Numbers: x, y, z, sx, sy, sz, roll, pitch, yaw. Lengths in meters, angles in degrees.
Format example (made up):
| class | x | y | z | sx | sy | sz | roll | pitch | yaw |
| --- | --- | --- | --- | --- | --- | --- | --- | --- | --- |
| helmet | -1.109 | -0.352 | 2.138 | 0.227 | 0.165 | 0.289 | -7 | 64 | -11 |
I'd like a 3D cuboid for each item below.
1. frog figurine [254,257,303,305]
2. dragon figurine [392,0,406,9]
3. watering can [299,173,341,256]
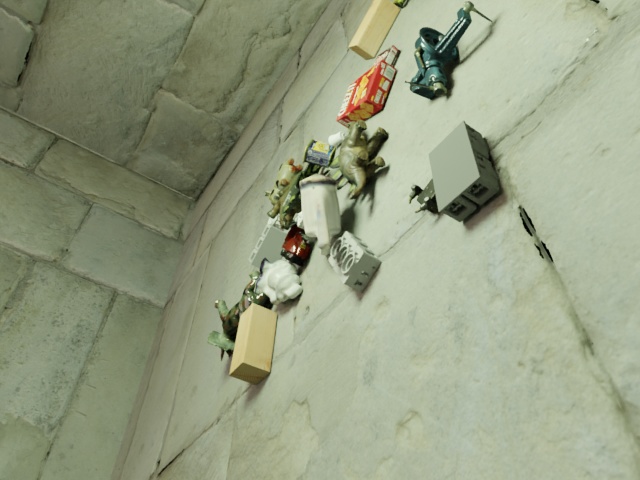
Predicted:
| class | x | y | z | sx | sy | sz | roll | pitch | yaw |
| --- | --- | --- | --- | --- | --- | --- | --- | --- | --- |
| frog figurine | -0.108 | 0.132 | 1.568 | 0.160 | 0.120 | 0.140 | 11 | 61 | 31 |
| dragon figurine | 0.332 | -0.975 | 1.878 | 0.242 | 0.121 | 0.415 | -52 | 23 | 3 |
| watering can | 0.004 | -0.069 | 1.379 | 0.347 | 0.104 | 0.225 | 105 | 158 | -89 |
